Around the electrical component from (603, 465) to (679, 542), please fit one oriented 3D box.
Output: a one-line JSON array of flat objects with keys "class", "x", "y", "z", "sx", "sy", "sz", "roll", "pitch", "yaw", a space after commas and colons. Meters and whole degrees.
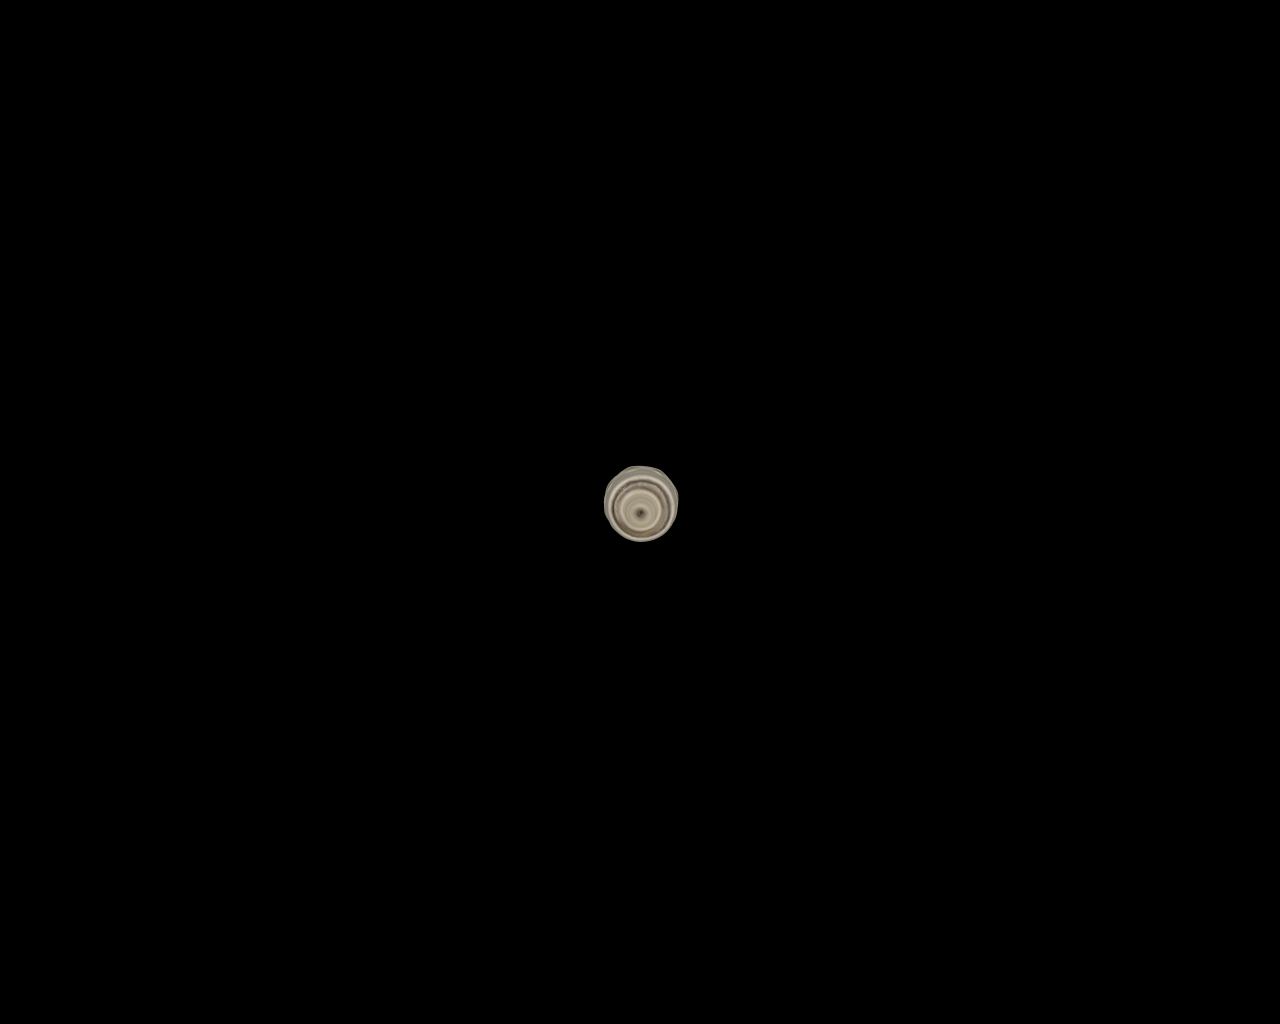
[{"class": "electrical component", "x": 0.001, "y": -0.003, "z": 0.650, "sx": 0.048, "sy": 0.048, "sz": 0.062, "roll": 0, "pitch": 8, "yaw": 0}]
